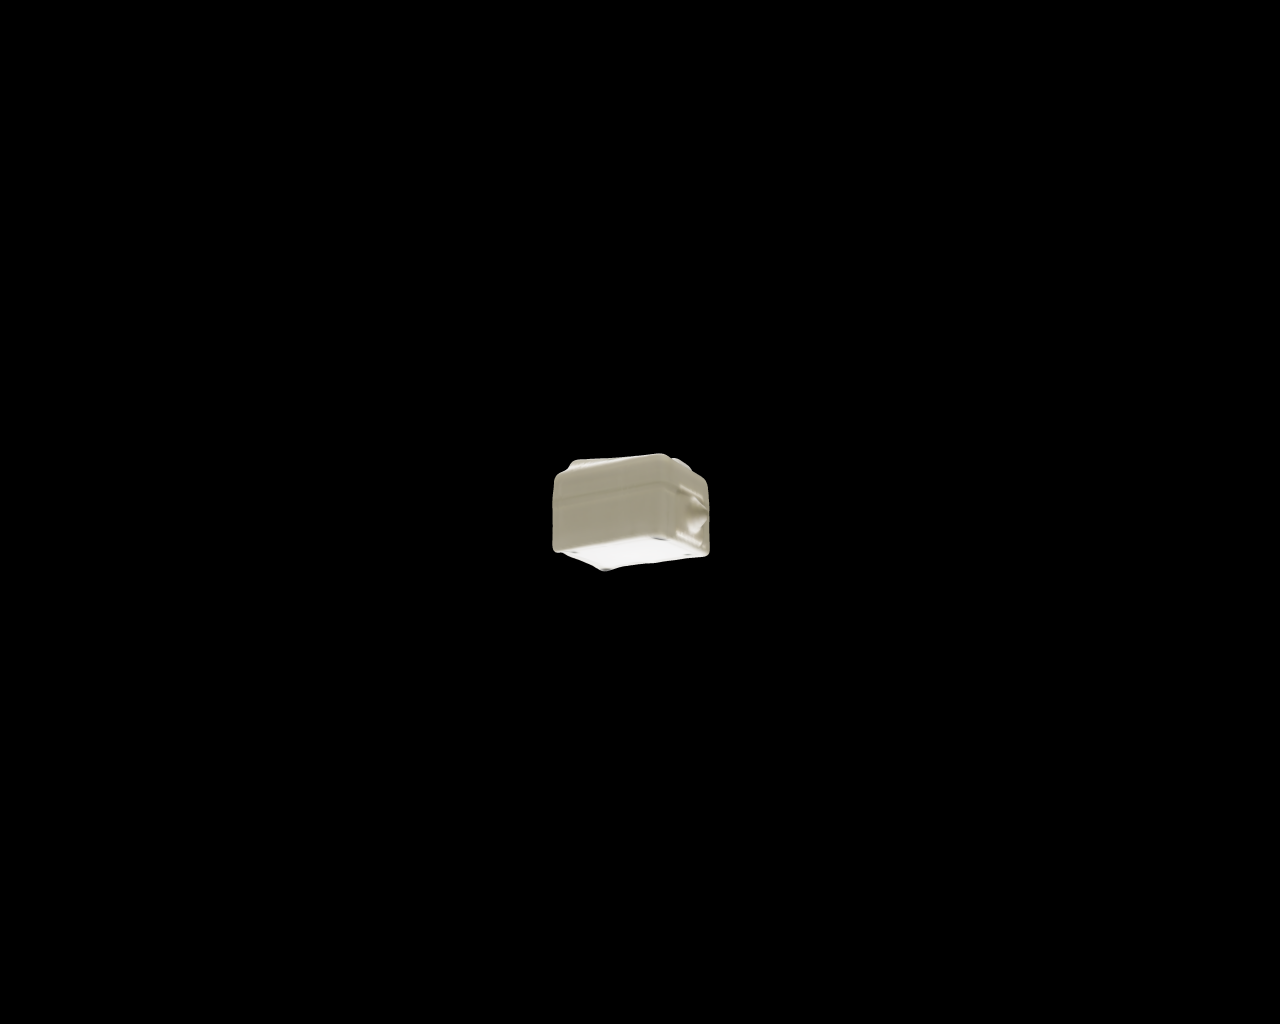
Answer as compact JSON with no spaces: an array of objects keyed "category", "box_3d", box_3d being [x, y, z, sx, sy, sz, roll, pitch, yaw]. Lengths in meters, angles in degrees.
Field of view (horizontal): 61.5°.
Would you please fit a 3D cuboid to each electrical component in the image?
[{"category":"electrical component","box_3d":[0.001,-0.003,0.650,0.096,0.061,0.061,-9,-19,29]}]
